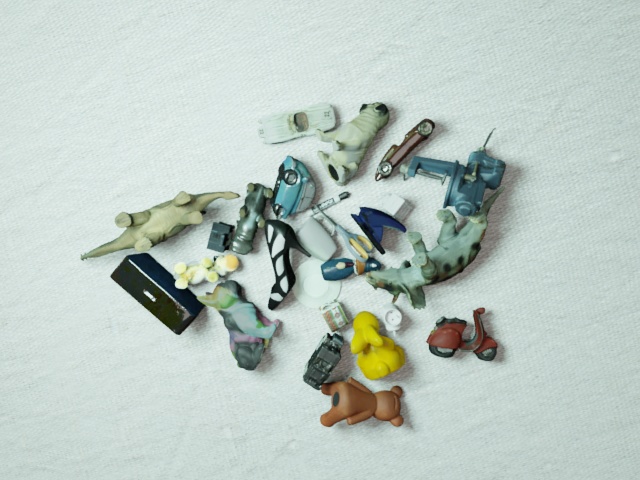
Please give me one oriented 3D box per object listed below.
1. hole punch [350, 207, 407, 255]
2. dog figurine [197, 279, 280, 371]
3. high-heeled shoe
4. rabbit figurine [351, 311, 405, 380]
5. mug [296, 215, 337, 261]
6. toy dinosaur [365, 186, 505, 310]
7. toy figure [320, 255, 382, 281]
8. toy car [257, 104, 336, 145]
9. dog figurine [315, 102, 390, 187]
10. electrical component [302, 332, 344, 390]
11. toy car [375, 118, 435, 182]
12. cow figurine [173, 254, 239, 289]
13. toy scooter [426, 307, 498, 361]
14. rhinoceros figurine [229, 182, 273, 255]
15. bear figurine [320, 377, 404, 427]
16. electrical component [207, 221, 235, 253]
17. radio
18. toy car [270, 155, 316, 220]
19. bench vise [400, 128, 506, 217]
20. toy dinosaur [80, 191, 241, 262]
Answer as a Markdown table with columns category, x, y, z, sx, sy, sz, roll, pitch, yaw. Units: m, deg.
| category | x | y | z | sx | sy | sz | roll | pitch | yaw |
| --- | --- | --- | --- | --- | --- | --- | --- | --- | --- |
| hole punch | 0.145 | -0.039 | 1.341 | 0.092 | 0.142 | 0.115 | -41 | 105 | 7 |
| dog figurine | -0.223 | 0.212 | 1.390 | 0.219 | 0.108 | 0.191 | 29 | 98 | 5 |
| high-heeled shoe | -0.121 | 0.066 | 1.360 | 0.145 | 0.086 | 0.248 | 34 | 119 | 2 |
| rabbit figurine | 0.127 | 0.264 | 1.365 | 0.122 | 0.162 | 0.173 | -22 | 75 | 16 |
| mug | -0.003 | -0.004 | 1.380 | 0.107 | 0.081 | 0.109 | 45 | 67 | -7 |
| toy dinosaur | 0.315 | 0.036 | 1.340 | 0.405 | 0.131 | 0.191 | -28 | 136 | -8 |
| toy figure | 0.080 | 0.069 | 1.379 | 0.154 | 0.064 | 0.057 | -11 | 98 | -6 |
| toy car | -0.060 | -0.294 | 1.364 | 0.202 | 0.056 | 0.073 | -12 | 94 | 3 |
| dog figurine | 0.100 | -0.240 | 1.352 | 0.190 | 0.172 | 0.121 | -29 | 55 | -20 |
| electrical component | 0.012 | 0.303 | 1.378 | 0.058 | 0.115 | 0.134 | 32 | 97 | -3 |
| toy car | 0.206 | -0.225 | 1.341 | 0.202 | 0.089 | 0.053 | -44 | 91 | 7 |
| cow figurine | -0.296 | 0.079 | 1.396 | 0.167 | 0.098 | 0.068 | -12 | 89 | -15 |
| toy scooter | 0.367 | 0.234 | 1.375 | 0.184 | 0.075 | 0.135 | 5 | 95 | -1 |
| rhinoceros figurine | -0.180 | -0.056 | 1.363 | 0.073 | 0.112 | 0.190 | 18 | 81 | -17 |
| bear figurine | 0.113 | 0.426 | 1.396 | 0.196 | 0.132 | 0.120 | 15 | 58 | -27 |
| electrical component | -0.255 | -0.005 | 1.366 | 0.048 | 0.119 | 0.074 | 15 | 98 | 1 |
| radio | -0.409 | 0.132 | 1.377 | 0.229 | 0.131 | 0.073 | 42 | 96 | -1 |
| toy car | -0.062 | -0.125 | 1.358 | 0.103 | 0.109 | 0.161 | 12 | 104 | -16 |
| bench vise | 0.320 | -0.164 | 1.310 | 0.241 | 0.128 | 0.223 | 15 | 65 | 14 |
| toy dinosaur | -0.414 | -0.032 | 1.331 | 0.472 | 0.198 | 0.105 | -20 | 94 | 4 |
